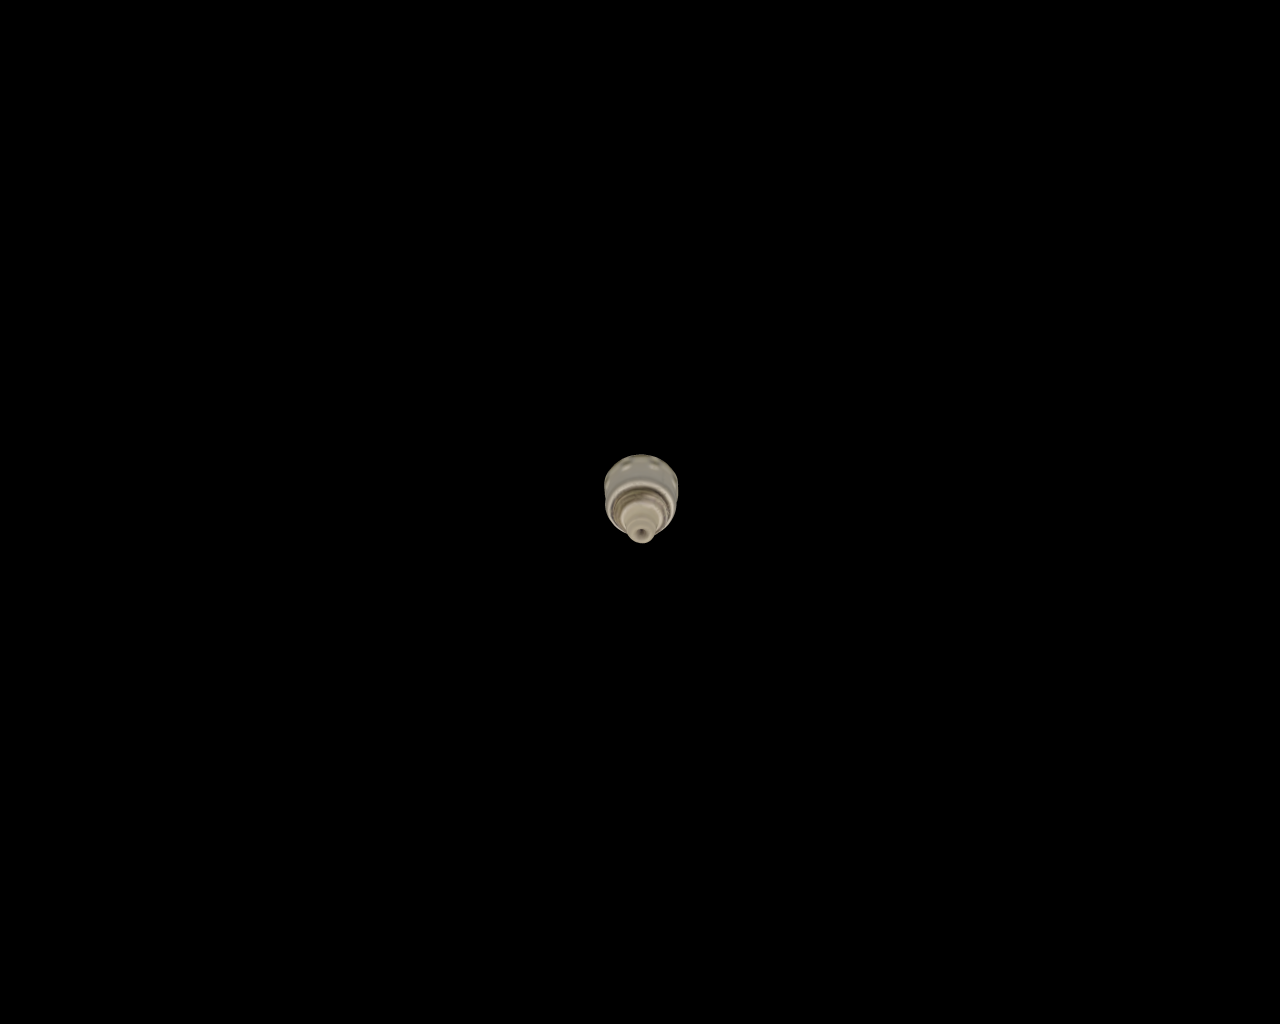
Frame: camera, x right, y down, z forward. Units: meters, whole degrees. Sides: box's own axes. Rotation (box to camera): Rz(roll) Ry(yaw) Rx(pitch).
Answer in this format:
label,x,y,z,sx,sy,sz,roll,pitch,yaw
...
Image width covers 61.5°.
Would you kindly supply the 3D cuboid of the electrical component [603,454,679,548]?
label,x,y,z,sx,sy,sz,roll,pitch,yaw
electrical component,0.001,-0.003,0.650,0.048,0.048,0.062,0,32,0
